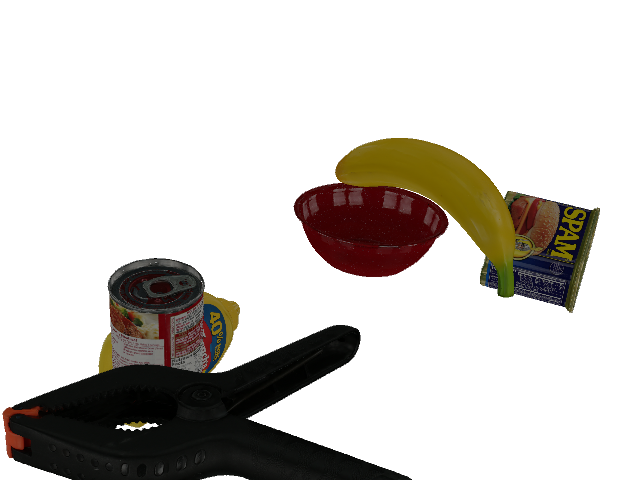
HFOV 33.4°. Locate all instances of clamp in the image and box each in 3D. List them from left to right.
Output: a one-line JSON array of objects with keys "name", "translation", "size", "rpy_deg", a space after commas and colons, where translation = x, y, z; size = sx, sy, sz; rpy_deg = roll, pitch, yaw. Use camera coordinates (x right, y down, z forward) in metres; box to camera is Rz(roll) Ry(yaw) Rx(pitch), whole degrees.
[{"name": "clamp", "translation": [-0.059, 0.092, 0.573], "size": [0.210, 0.036, 0.164], "rpy_deg": [1, 24, -3]}]

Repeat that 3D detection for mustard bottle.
[{"name": "mustard bottle", "translation": [-0.138, 0.102, 1.055], "size": [0.058, 0.096, 0.191], "rpy_deg": [10, 23, 26]}]

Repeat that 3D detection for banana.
[{"name": "banana", "translation": [0.077, -0.036, 0.766], "size": [0.037, 0.070, 0.198], "rpy_deg": [12, 20, -42]}]

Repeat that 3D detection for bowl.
[{"name": "bowl", "translation": [0.050, -0.006, 1.119], "size": [0.162, 0.055, 0.162], "rpy_deg": [5, 26, -2]}]

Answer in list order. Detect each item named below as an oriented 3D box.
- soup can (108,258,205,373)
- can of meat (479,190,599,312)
[{"name": "soup can", "translation": [-0.119, 0.074, 0.779], "size": [0.068, 0.102, 0.068], "rpy_deg": [3, 31, -2]}, {"name": "can of meat", "translation": [0.195, 0.007, 0.948], "size": [0.084, 0.057, 0.102], "rpy_deg": [15, 46, 16]}]
